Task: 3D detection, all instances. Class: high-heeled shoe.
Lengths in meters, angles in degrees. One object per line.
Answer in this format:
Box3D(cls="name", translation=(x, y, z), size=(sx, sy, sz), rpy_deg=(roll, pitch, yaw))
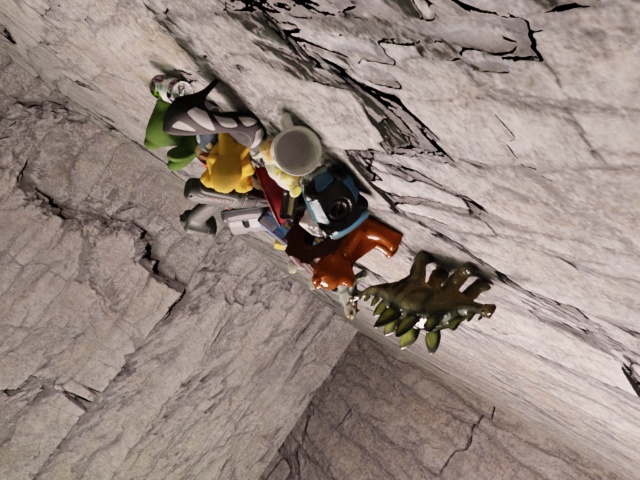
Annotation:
Box3D(cls="high-heeled shoe", translation=(-0.198, -0.203, 1.063), size=(0.086, 0.145, 0.248), rpy_deg=(29, 167, 38))

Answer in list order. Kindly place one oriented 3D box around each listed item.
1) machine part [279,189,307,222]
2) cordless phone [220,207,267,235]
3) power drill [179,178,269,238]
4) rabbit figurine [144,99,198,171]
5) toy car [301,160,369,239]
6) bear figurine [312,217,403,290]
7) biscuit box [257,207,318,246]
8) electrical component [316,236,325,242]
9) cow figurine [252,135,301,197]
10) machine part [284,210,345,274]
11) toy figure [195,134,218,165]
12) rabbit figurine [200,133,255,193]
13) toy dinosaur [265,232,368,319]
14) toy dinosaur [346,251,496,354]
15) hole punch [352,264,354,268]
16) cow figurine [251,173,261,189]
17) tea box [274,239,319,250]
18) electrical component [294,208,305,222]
Box3D(cls="machine part", translation=(-0.055, -0.090, 1.244), size=(0.039, 0.084, 0.139), rpy_deg=(9, -165, 23))
Box3D(cls="cordless phone", translation=(-0.204, -0.109, 1.571), size=(0.147, 0.184, 0.088), rpy_deg=(-8, 132, 11))
Box3D(cls="power drill", translation=(-0.260, -0.081, 1.406), size=(0.232, 0.086, 0.207), rpy_deg=(12, 152, -34))
Box3D(cls="rabbit figurine", translation=(-0.350, -0.260, 1.364), size=(0.170, 0.159, 0.121), rpy_deg=(20, 161, -3))
Box3D(cls="toy car", translation=(0.015, -0.087, 1.040), size=(0.161, 0.109, 0.103), rpy_deg=(53, 179, -36))
Box3D(cls="bear figurine", translation=(0.075, 0.045, 1.178), size=(0.132, 0.196, 0.120), rpy_deg=(32, 167, 10))
Box3D(cls="biscuit box", translation=(-0.073, -0.007, 1.436), size=(0.203, 0.059, 0.062), rpy_deg=(39, 173, 13))
Box3D(cls="electrical component", translation=(0.042, -0.007, 1.407), size=(0.048, 0.075, 0.119), rpy_deg=(25, 169, 46))
Box3D(cls="cow figurine", translation=(-0.089, -0.165, 1.120), size=(0.098, 0.068, 0.167), rpy_deg=(36, 171, 34))
Box3D(cls="machine part", translation=(-0.003, -0.004, 1.293), size=(0.180, 0.179, 0.056), rpy_deg=(27, 165, 41))
Box3D(cls="toy figure", translation=(-0.272, -0.233, 1.301), size=(0.058, 0.064, 0.154), rpy_deg=(29, 145, -3))
Box3D(cls="rabbit figurine", translation=(-0.198, -0.167, 1.208), size=(0.122, 0.162, 0.173), rpy_deg=(21, -157, -9))
Box3D(cls="toy dinosaur", translation=(0.005, 0.072, 1.760), size=(0.405, 0.131, 0.192), rpy_deg=(45, -154, 28))
Box3D(cls="toy dinosaur", translation=(0.201, 0.128, 1.145), size=(0.105, 0.198, 0.472), rpy_deg=(42, 167, -19))
Box3D(cls="hole punch", translation=(0.059, 0.035, 1.510), size=(0.142, 0.092, 0.116), rpy_deg=(33, 174, -9))
Box3D(cls="cow figurine", translation=(-0.217, -0.173, 1.451), size=(0.127, 0.085, 0.194), rpy_deg=(25, 169, 38))
Box3D(cls="tea box", translation=(-0.049, 0.006, 1.606), size=(0.170, 0.068, 0.098), rpy_deg=(11, 170, -2))
Box3D(cls="electrical component", translation=(-0.058, -0.067, 1.495), size=(0.115, 0.058, 0.134), rpy_deg=(30, 169, 15))
